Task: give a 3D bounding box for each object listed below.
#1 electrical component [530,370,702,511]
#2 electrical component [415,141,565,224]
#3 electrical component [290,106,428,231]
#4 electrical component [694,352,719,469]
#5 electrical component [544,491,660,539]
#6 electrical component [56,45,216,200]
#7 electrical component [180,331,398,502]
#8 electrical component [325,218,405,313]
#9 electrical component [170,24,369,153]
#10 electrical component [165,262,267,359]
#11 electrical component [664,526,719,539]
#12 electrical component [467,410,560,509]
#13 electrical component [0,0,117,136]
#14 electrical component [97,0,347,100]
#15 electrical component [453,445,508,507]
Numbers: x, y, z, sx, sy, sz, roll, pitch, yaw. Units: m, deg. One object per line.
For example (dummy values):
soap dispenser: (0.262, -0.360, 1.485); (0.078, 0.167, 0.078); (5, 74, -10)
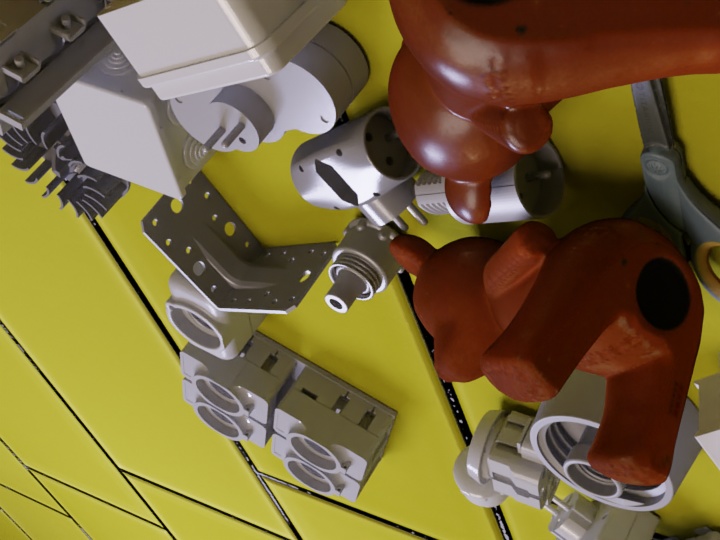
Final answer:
electrical component: (0.164, 0.114, 0.705); (0.108, 0.060, 0.108); (25, 149, 17)
electrical component: (0.066, -0.047, 0.590); (0.081, 0.043, 0.043); (-2, 134, 47)
electrical component: (0.009, -0.053, 0.639); (0.079, 0.043, 0.077); (47, 148, -19)
electrical component: (0.247, 0.108, 0.608); (0.063, 0.078, 0.121); (-26, 117, 32)
electrical component: (0.171, 0.196, 0.828); (0.076, 0.047, 0.083); (36, 150, -1)
electrical component: (-0.151, -0.104, 0.721); (0.100, 0.048, 0.099); (20, 147, 24)
electrical component: (-0.069, 0.124, 0.954); (0.186, 0.060, 0.105); (29, 150, 11)
electrical component: (0.000, 0.000, 0.705); (0.048, 0.062, 0.048); (25, 149, 17)
electrical component: (-0.064, -0.094, 0.624); (0.138, 0.073, 0.052); (-3, 133, 47)
electrical component: (-0.115, 0.026, 0.860); (0.054, 0.059, 0.095); (24, 148, 18)
electrical component: (0.239, 0.240, 0.807); (0.079, 0.063, 0.121); (36, 150, -2)
electrical component: (0.115, 0.136, 0.790); (0.057, 0.058, 0.078); (16, 146, 25)
electrical component: (-0.191, -0.146, 0.630); (0.079, 0.121, 0.063); (28, 147, 12)
electrical component: (-0.072, -0.138, 0.566); (0.113, 0.078, 0.057); (-1, 131, 46)
electrical component: (0.102, 0.170, 0.865); (0.048, 0.048, 0.062); (19, 153, 26)
